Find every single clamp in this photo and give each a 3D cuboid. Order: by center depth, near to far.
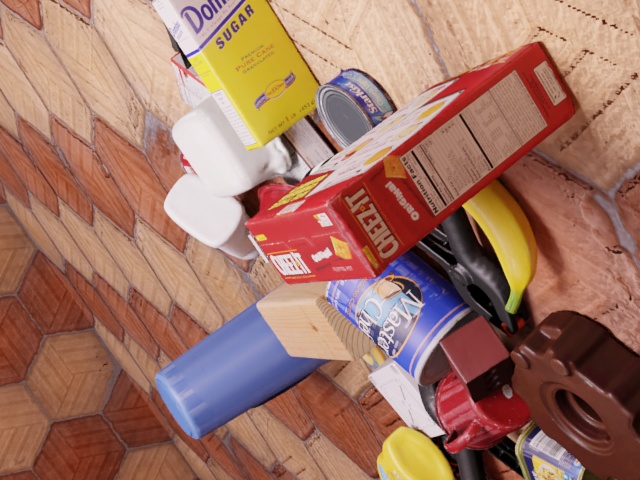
[{"bbox_3d":[0.143,0.019,1.021,0.171,0.039,0.120,45,166,1],"label":"clamp"},{"bbox_3d":[0.175,0.212,1.208,0.036,0.164,0.210,-43,62,30],"label":"clamp"}]

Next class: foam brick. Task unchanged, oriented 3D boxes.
[{"bbox_3d":[0.156,0.117,1.049,0.051,0.053,0.078,59,-179,27],"label":"foam brick"}]

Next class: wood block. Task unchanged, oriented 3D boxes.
[{"bbox_3d":[0.009,0.090,1.341,0.091,0.090,0.206,56,159,-10],"label":"wood block"}]

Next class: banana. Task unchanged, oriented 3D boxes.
[{"bbox_3d":[0.131,-0.030,0.937,0.198,0.070,0.037,53,-161,10],"label":"banana"}]

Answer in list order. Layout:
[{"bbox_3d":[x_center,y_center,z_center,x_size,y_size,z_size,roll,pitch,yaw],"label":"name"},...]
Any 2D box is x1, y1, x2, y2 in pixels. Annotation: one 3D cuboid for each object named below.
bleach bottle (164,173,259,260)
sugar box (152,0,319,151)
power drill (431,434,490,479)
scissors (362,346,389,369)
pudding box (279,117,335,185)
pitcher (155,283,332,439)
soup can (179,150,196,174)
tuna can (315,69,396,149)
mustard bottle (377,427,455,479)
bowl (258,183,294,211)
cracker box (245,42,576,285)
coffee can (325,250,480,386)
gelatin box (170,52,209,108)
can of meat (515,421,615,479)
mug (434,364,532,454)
[{"bbox_3d":[-0.119,-0.014,1.400,0.103,0.068,0.250,34,177,16],"label":"bleach bottle"},{"bbox_3d":[-0.078,-0.188,1.062,0.176,0.093,0.048,57,157,-16],"label":"sugar box"},{"bbox_3d":[0.212,0.308,1.331,0.188,0.057,0.184,52,163,7],"label":"power drill"},{"bbox_3d":[0.094,0.191,1.435,0.096,0.016,0.201,26,148,52],"label":"scissors"},{"bbox_3d":[-0.017,-0.087,1.178,0.113,0.039,0.090,50,160,0],"label":"pudding box"},{"bbox_3d":[-0.100,0.176,1.489,0.149,0.242,0.145,60,162,-6],"label":"pitcher"},{"bbox_3d":[-0.124,-0.102,1.330,0.102,0.068,0.068,14,138,57],"label":"soup can"},{"bbox_3d":[0.036,-0.120,1.020,0.086,0.033,0.086,43,158,22],"label":"tuna can"},{"bbox_3d":[0.117,0.303,1.372,0.096,0.058,0.192,43,161,14],"label":"mustard bottle"},{"bbox_3d":[-0.008,0.001,1.199,0.162,0.055,0.162,23,162,8],"label":"bowl"},{"bbox_3d":[0.067,-0.052,0.815,0.072,0.213,0.164,56,159,-10],"label":"cracker box"},{"bbox_3d":[0.090,0.070,1.124,0.140,0.102,0.103,41,157,26],"label":"coffee can"},{"bbox_3d":[-0.137,-0.181,1.283,0.089,0.030,0.073,39,157,31],"label":"gelatin box"},{"bbox_3d":[0.262,0.244,1.120,0.084,0.057,0.102,24,147,47],"label":"can of meat"},{"bbox_3d":[0.171,0.176,1.121,0.093,0.117,0.082,43,154,3],"label":"mug"}]
